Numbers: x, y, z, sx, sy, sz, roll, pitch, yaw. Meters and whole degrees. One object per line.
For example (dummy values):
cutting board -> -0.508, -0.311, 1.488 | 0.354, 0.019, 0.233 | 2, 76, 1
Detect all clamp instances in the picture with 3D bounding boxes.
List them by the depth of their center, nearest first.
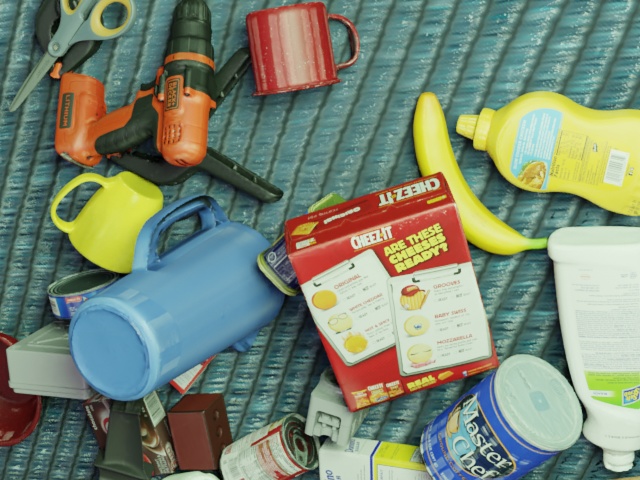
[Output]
clamp -> -0.257, -0.257, 1.155 | 0.120, 0.039, 0.171 | 15, 113, 19
clamp -> -0.140, -0.120, 1.156 | 0.210, 0.036, 0.164 | 0, 99, 25

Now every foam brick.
foam brick -> -0.141, 0.227, 1.264 | 0.051, 0.053, 0.078 | -5, 106, 22

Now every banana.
banana -> 0.145, -0.054, 1.075 | 0.070, 0.037, 0.198 | -38, 92, 14

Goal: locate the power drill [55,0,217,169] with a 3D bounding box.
power drill -> -0.193, -0.157, 1.129 | 0.188, 0.057, 0.184 | -9, 70, 32

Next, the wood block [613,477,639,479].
wood block -> 0.241, 0.316, 1.105 | 0.206, 0.090, 0.090 | -8, 106, 7

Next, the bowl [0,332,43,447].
bowl -> -0.406, 0.176, 1.344 | 0.162, 0.055, 0.162 | 6, 109, 18

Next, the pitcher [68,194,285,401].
pitcher -> -0.149, 0.062, 1.107 | 0.149, 0.242, 0.145 | 39, 119, 11

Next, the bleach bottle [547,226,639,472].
bleach bottle -> 0.285, 0.114, 1.064 | 0.103, 0.068, 0.251 | 0, 110, 21

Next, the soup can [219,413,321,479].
soup can -> -0.058, 0.251, 1.233 | 0.102, 0.068, 0.068 | -31, 95, 27

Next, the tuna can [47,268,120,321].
tuna can -> -0.271, 0.062, 1.240 | 0.086, 0.086, 0.034 | -5, 107, 22

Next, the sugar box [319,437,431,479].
sugar box -> 0.088, 0.277, 1.201 | 0.176, 0.048, 0.093 | 6, 111, 21

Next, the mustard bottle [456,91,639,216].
mustard bottle -> 0.225, -0.090, 1.019 | 0.192, 0.058, 0.096 | 15, 117, 15

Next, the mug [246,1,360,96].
mug -> -0.017, -0.193, 1.066 | 0.117, 0.093, 0.081 | -11, 100, -8

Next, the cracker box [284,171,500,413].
cracker box -> 0.074, 0.055, 1.055 | 0.164, 0.072, 0.213 | -18, 124, 4

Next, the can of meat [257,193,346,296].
can of meat -> -0.007, 0.001, 1.113 | 0.057, 0.102, 0.084 | 46, 114, 2

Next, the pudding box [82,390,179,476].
pudding box -> -0.228, 0.235, 1.307 | 0.090, 0.039, 0.113 | -14, 102, 24

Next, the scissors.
scissors -> -0.262, -0.204, 1.142 | 0.096, 0.016, 0.202 | 30, 111, 7

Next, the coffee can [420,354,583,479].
coffee can -> 0.182, 0.194, 1.086 | 0.103, 0.102, 0.141 | 43, 133, 2

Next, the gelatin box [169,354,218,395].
gelatin box -> -0.159, 0.125, 1.250 | 0.073, 0.030, 0.089 | 41, 116, 5
